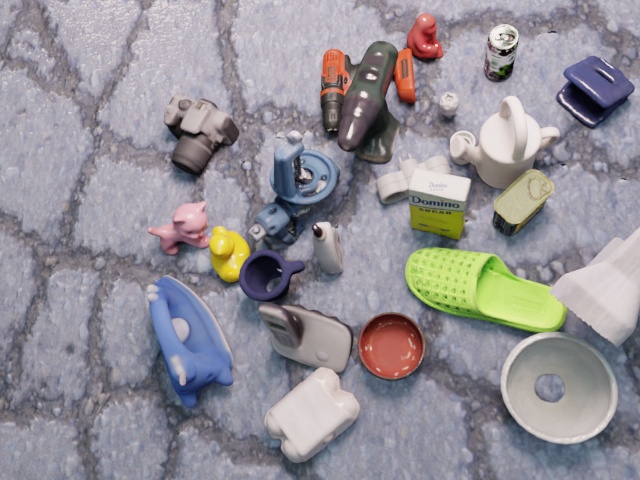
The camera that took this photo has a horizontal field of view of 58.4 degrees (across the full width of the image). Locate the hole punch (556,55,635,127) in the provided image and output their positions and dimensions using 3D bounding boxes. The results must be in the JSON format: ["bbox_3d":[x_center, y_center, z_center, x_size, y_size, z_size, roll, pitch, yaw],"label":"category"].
[{"bbox_3d":[0.492,-0.278,1.020,0.101,0.091,0.108,-40,69,-3],"label":"hole punch"}]

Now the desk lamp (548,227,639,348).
[{"bbox_3d":[0.439,0.064,0.858,0.203,0.214,0.117,-46,70,-5],"label":"desk lamp"}]

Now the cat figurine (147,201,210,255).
[{"bbox_3d":[-0.261,-0.027,1.081,0.127,0.118,0.067,-14,70,7],"label":"cat figurine"}]

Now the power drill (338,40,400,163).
[{"bbox_3d":[0.092,-0.223,1.022,0.075,0.209,0.230,12,75,15],"label":"power drill"}]

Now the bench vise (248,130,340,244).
[{"bbox_3d":[-0.047,-0.086,1.002,0.121,0.220,0.207,19,77,17],"label":"bench vise"}]

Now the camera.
[{"bbox_3d":[-0.258,-0.211,1.148,0.143,0.101,0.137,22,78,17],"label":"camera"}]

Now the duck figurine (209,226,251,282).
[{"bbox_3d":[-0.176,0.023,1.065,0.077,0.086,0.104,-16,70,6],"label":"duck figurine"}]

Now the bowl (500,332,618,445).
[{"bbox_3d":[0.366,0.231,0.895,0.167,0.075,0.167,-3,72,11],"label":"bowl"}]

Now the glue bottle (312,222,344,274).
[{"bbox_3d":[0.009,0.004,0.987,0.037,0.173,0.078,-5,72,10],"label":"glue bottle"}]

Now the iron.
[{"bbox_3d":[-0.255,0.157,1.010,0.118,0.142,0.258,-31,69,1],"label":"iron"}]

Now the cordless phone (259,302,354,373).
[{"bbox_3d":[-0.024,0.153,0.940,0.147,0.185,0.094,13,76,15],"label":"cordless phone"}]

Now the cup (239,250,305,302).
[{"bbox_3d":[-0.076,0.068,1.026,0.117,0.095,0.091,-17,70,6],"label":"cup"}]

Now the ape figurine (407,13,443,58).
[{"bbox_3d":[0.206,-0.404,1.118,0.076,0.092,0.078,14,76,16],"label":"ape figurine"}]

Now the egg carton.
[{"bbox_3d":[-0.013,0.293,0.956,0.150,0.069,0.107,-41,69,-3],"label":"egg carton"}]

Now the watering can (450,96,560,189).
[{"bbox_3d":[0.312,-0.164,0.966,0.173,0.194,0.101,-31,69,1],"label":"watering can"}]
